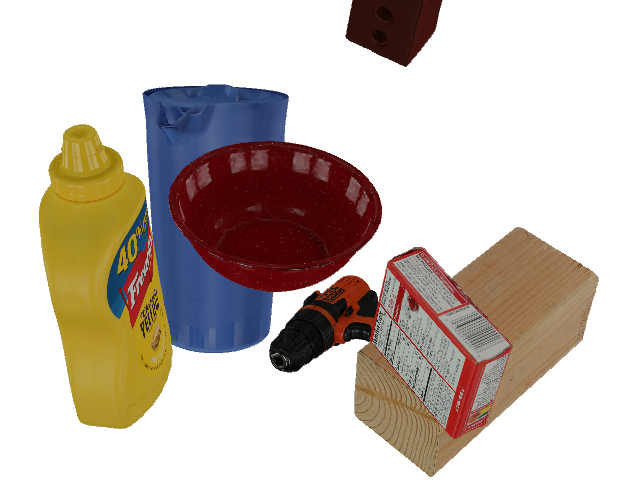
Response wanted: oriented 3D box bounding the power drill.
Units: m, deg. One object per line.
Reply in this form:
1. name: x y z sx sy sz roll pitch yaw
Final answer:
1. power drill: 0.060 0.098 1.111 0.188 0.057 0.184 11 28 25

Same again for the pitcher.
1. pitcher: -0.094 -0.026 1.012 0.149 0.243 0.145 -4 16 -20

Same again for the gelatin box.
1. gelatin box: 0.069 0.059 0.625 0.030 0.073 0.089 -21 51 -26

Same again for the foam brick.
1. foam brick: 0.056 -0.173 0.755 0.053 0.051 0.078 27 -34 12

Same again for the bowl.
1. bowl: -0.035 -0.010 0.820 0.162 0.055 0.162 4 38 -3

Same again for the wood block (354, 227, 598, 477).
1. wood block: 0.132 0.088 0.904 0.205 0.090 0.091 -34 54 -30

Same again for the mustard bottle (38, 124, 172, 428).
1. mustard bottle: -0.129 0.016 0.640 0.058 0.192 0.096 6 39 10
